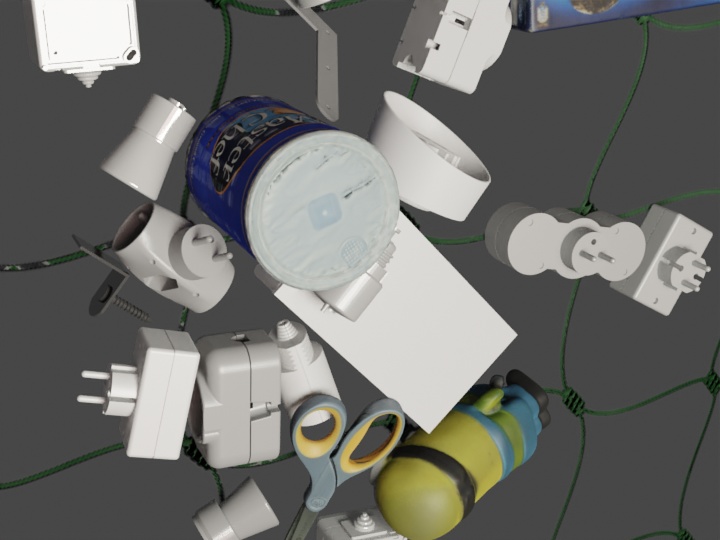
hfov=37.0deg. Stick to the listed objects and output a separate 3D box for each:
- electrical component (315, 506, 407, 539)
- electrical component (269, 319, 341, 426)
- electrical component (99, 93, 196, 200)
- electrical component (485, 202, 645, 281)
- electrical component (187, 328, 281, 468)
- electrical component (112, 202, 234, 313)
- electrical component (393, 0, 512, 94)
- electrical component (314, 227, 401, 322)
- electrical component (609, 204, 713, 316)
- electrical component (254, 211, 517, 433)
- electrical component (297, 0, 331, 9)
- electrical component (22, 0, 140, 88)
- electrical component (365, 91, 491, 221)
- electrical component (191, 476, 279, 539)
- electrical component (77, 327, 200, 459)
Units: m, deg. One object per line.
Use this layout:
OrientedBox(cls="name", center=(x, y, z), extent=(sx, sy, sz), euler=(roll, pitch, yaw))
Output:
OrientedBox(cls="electrical component", center=(-0.003, 0.239, 0.893), extent=(0.062, 0.061, 0.096), euler=(-5, 110, -24))
OrientedBox(cls="electrical component", center=(-0.047, 0.074, 0.825), extent=(0.043, 0.043, 0.081), euler=(-26, 117, -15))
OrientedBox(cls="electrical component", center=(-0.141, -0.086, 0.727), extent=(0.044, 0.044, 0.065), euler=(33, 87, -31))
OrientedBox(cls="electrical component", center=(0.179, -0.018, 0.882), extent=(0.138, 0.074, 0.052), euler=(4, 106, -26))
OrientedBox(cls="electrical component", center=(-0.096, 0.096, 0.803), extent=(0.059, 0.054, 0.095), euler=(-6, 110, -24))
OrientedBox(cls="electrical component", center=(-0.119, -0.011, 0.743), extent=(0.077, 0.079, 0.043), euler=(41, 58, -30))
OrientedBox(cls="electrical component", center=(0.072, -0.180, 0.788), extent=(0.056, 0.050, 0.089), euler=(16, 100, -29))
OrientedBox(cls="electrical component", center=(0.000, 0.000, 0.751), extent=(0.040, 0.040, 0.078), euler=(39, 88, -31))
OrientedBox(cls="electrical component", center=(0.272, -0.003, 0.930), extent=(0.047, 0.076, 0.083), euler=(24, 96, -30))
OrientedBox(cls="electrical component", center=(0.020, 0.025, 0.830), extent=(0.105, 0.060, 0.186), euler=(-48, 120, -4))
OrientedBox(cls="electrical component", center=(-0.021, -0.229, 0.731), extent=(0.079, 0.043, 0.077), euler=(-32, 113, -25))
OrientedBox(cls="electrical component", center=(-0.176, -0.163, 0.670), extent=(0.062, 0.061, 0.096), euler=(-10, 112, -22))
OrientedBox(cls="electrical component", center=(0.048, -0.081, 0.787), extent=(0.099, 0.099, 0.064), euler=(20, 104, -30))
OrientedBox(cls="electrical component", center=(-0.098, 0.195, 0.842), extent=(0.055, 0.045, 0.045), euler=(-32, 118, -12))
OrientedBox(cls="electrical component", center=(-0.163, 0.087, 0.772), extent=(0.076, 0.047, 0.083), euler=(8, 104, -22))
